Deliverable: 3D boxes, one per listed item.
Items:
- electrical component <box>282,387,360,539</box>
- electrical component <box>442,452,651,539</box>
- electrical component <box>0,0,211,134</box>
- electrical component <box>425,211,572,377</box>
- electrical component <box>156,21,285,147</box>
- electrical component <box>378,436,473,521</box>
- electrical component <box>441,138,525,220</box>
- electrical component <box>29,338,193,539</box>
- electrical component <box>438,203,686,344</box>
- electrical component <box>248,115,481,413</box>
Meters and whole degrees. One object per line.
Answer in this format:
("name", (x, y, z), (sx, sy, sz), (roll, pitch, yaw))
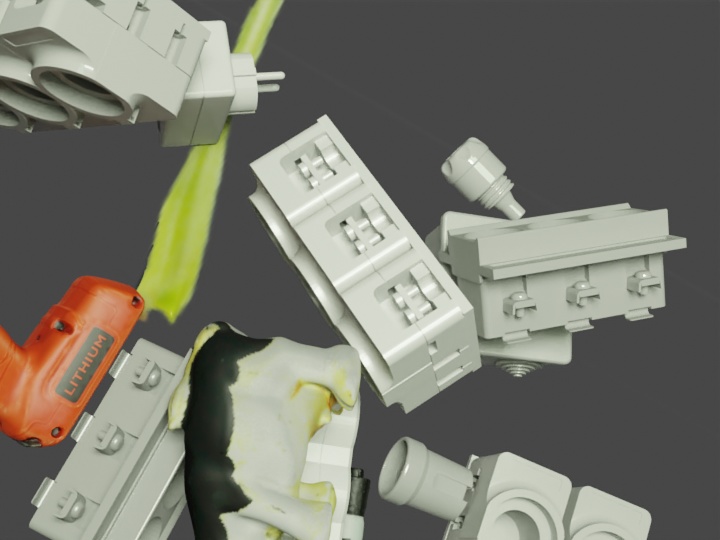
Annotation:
("electrical component", (-0.047, 0.126, 0.623), (0.074, 0.052, 0.138), (10, 74, -12))
("electrical component", (0.094, 0.214, 0.634), (0.105, 0.060, 0.186), (24, 72, -8))
("electrical component", (-0.171, -0.120, 0.590), (0.089, 0.150, 0.061), (33, 68, -44))
("electrical component", (0.086, 0.016, 0.688), (0.100, 0.048, 0.099), (8, 75, -13))
("electrical component", (-0.084, -0.113, 0.657), (0.076, 0.083, 0.047), (-6, 78, -16))
("electrical component", (0.040, 0.128, 0.654), (0.046, 0.040, 0.040), (25, 71, -14))
("electrical component", (0.085, -0.057, 0.714), (0.061, 0.035, 0.035), (45, 70, -3))
("electrical component", (-0.125, 0.105, 0.601), (0.063, 0.078, 0.121), (23, 70, 15))
("electrical component", (0.119, 0.001, 0.638), (0.121, 0.079, 0.063), (-9, 101, -17))
("electrical component", (0.000, 0.000, 0.620), (0.062, 0.089, 0.150), (-32, 64, -7))
